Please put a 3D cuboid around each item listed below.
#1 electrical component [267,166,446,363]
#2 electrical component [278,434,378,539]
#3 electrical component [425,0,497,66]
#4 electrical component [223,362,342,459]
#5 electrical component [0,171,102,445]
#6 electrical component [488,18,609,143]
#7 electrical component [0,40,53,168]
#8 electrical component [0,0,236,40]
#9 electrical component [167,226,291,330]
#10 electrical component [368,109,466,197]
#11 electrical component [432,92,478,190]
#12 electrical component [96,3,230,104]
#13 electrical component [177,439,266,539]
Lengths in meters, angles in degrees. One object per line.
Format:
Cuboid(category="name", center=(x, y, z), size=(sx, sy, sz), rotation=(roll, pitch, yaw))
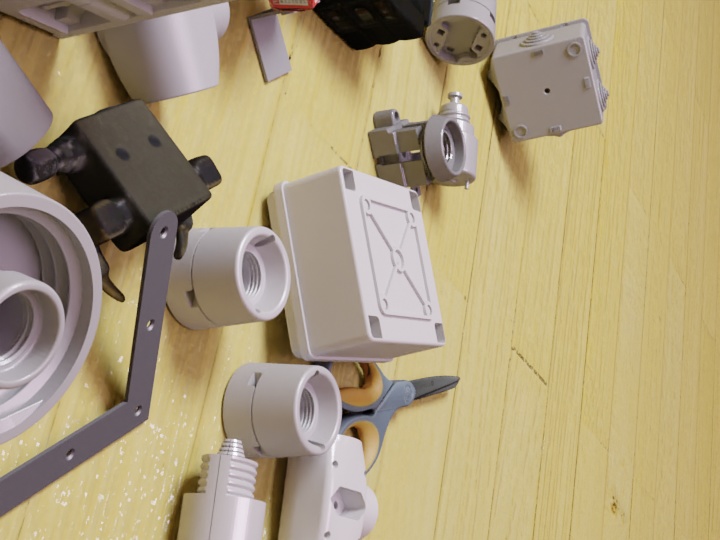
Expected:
Cuboid(category="electrical component", center=(0.000, 0.000, 0.669), size=(0.109, 0.056, 0.108), rotation=(10, 67, -61))
Cuboid(category="electrical component", center=(-0.015, 0.143, 0.651), size=(0.079, 0.043, 0.077), rotation=(31, 59, -52))
Cuboid(category="electrical component", center=(0.083, -0.200, 0.861), size=(0.055, 0.055, 0.047), rotation=(51, 41, -45))
Cuboid(category="electrical component", center=(-0.043, 0.080, 0.609), size=(0.055, 0.047, 0.055), rotation=(13, 75, -59))
Cuboid(category="electrical component", center=(-0.144, 0.015, 0.394), size=(0.108, 0.060, 0.108), rotation=(-34, 133, -46))
Cuboid(category="electrical component", center=(0.169, -0.168, 0.964), size=(0.048, 0.100, 0.099), rotation=(-67, 142, -59))
Cuboid(category="electrical component", center=(-0.167, -0.068, 0.415), size=(0.077, 0.043, 0.079), rotation=(61, 38, -36))
Cuboid(category="electrical component", center=(-0.091, -0.161, 0.453), size=(0.062, 0.150, 0.089), rotation=(14, 74, -60))
Cuboid(category="electrical component", center=(-0.070, 0.003, 0.572), size=(0.055, 0.047, 0.055), rotation=(13, 75, -59))
Cuboid(category="electrical component", center=(0.043, -0.085, 0.773), size=(0.048, 0.055, 0.066), rotation=(-36, 117, -56))
Cuboid(category="electrical component", center=(0.072, -0.101, 0.842), size=(0.040, 0.040, 0.078), rotation=(28, 63, -56))
Cuboid(category="electrical component", center=(-0.094, -0.131, 0.552), size=(0.079, 0.044, 0.077), rotation=(-36, 117, -56))
Cuboid(category="electrical component", center=(-0.071, 0.128, 0.556), size=(0.043, 0.043, 0.081), rotation=(33, 58, -54))
